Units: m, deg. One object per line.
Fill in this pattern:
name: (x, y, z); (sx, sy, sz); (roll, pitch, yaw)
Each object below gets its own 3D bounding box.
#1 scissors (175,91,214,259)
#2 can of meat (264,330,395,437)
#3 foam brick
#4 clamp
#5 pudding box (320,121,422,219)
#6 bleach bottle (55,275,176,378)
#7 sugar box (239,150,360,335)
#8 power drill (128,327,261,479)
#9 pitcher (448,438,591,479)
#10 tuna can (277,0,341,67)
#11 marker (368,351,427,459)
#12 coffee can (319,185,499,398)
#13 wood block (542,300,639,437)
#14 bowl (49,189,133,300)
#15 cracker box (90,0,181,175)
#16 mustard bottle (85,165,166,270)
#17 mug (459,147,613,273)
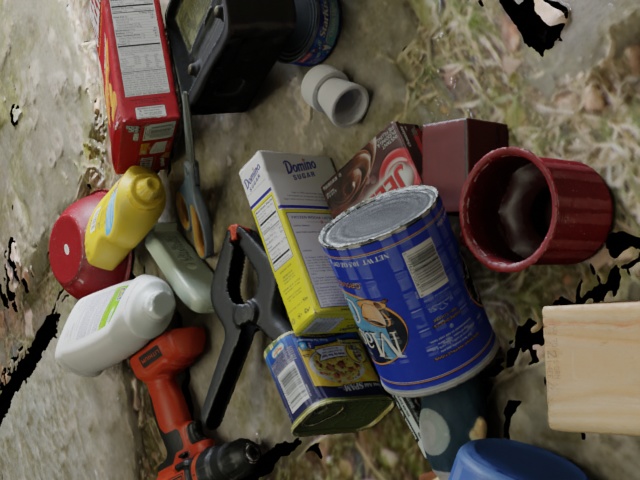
scissors: (-0.147, -0.076, 1.176); (0.096, 0.016, 0.202); (34, 137, 56)
can of meat: (0.007, 0.128, 0.979); (0.058, 0.101, 0.084); (-50, 51, 36)
foam brick: (0.121, -0.059, 0.888); (0.051, 0.052, 0.078); (-4, 85, 50)
clamp: (-0.059, 0.081, 1.096); (0.165, 0.036, 0.210); (-15, 70, 31)
pudding box: (0.059, -0.039, 0.968); (0.114, 0.039, 0.090); (-42, 59, 40)
bleach bottle: (-0.231, 0.098, 1.237); (0.251, 0.068, 0.102); (-20, 48, 58)
sugar box: (-0.007, 0.001, 1.004); (0.048, 0.093, 0.176); (-44, 56, 39)
power drill: (-0.143, 0.196, 1.185); (0.185, 0.057, 0.188); (-34, 64, 42)
pitcher: (0.139, 0.285, 0.815); (0.145, 0.149, 0.243); (32, 111, 62)
tuna can: (-0.018, -0.217, 1.066); (0.086, 0.033, 0.086); (-2, 88, 49)
marker: (0.075, 0.141, 0.961); (0.020, 0.020, 0.121); (-53, 52, 34)
coffee can: (0.072, 0.041, 0.861); (0.103, 0.102, 0.140); (-3, 117, 49)
wood block: (0.257, 0.082, 0.695); (0.207, 0.090, 0.090); (-7, 84, 49)
bowl: (-0.305, 0.013, 1.381); (0.162, 0.055, 0.162); (-1, 89, 49)
cracker box: (-0.217, -0.203, 1.225); (0.164, 0.072, 0.214); (129, 131, -69)
mustard bottle: (-0.222, -0.034, 1.241); (0.192, 0.058, 0.096); (-34, 39, 59)
mug: (0.160, -0.017, 0.818); (0.117, 0.081, 0.093); (-32, 66, 44)
